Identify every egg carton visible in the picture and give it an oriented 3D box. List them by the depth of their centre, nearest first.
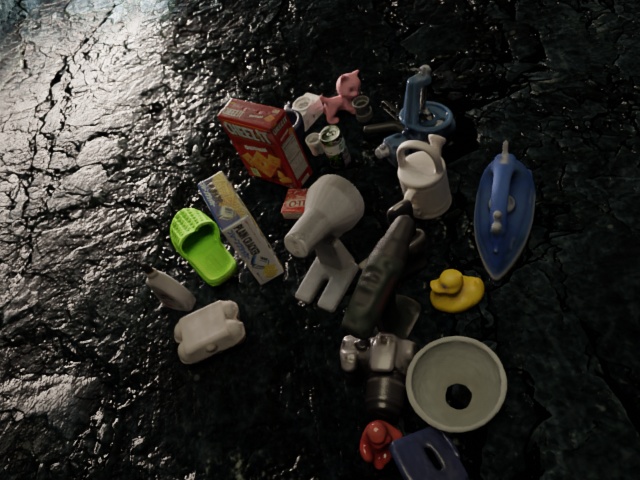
[{"bbox_3d":[-0.230,0.194,1.194,0.150,0.070,0.107,-26,51,1],"label":"egg carton"}]

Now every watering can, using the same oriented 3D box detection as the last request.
[{"bbox_3d":[0.215,-0.145,1.199,0.100,0.194,0.173,-4,54,17],"label":"watering can"}]

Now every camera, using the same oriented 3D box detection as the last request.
[{"bbox_3d":[0.102,0.240,1.020,0.143,0.101,0.137,-2,55,19],"label":"camera"}]

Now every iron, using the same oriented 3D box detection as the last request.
[{"bbox_3d":[0.356,-0.063,1.123,0.118,0.142,0.258,3,57,22],"label":"iron"}]

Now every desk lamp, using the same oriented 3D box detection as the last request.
[{"bbox_3d":[0.011,0.004,1.152,0.117,0.214,0.203,15,62,29],"label":"desk lamp"}]

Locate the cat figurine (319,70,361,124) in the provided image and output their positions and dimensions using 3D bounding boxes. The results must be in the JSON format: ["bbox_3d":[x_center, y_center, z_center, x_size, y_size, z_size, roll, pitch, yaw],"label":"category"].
[{"bbox_3d":[0.057,-0.378,1.476,0.128,0.118,0.067,-26,51,0],"label":"cat figurine"}]

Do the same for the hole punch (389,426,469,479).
[{"bbox_3d":[0.174,0.356,0.915,0.101,0.091,0.108,-31,51,-4],"label":"hole punch"}]

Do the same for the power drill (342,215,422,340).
[{"bbox_3d":[0.124,0.095,1.048,0.075,0.209,0.230,18,63,30],"label":"power drill"}]

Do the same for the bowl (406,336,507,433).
[{"bbox_3d":[0.234,0.254,0.979,0.167,0.075,0.167,-10,53,13],"label":"bowl"}]

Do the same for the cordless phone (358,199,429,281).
[{"bbox_3d":[0.135,0.001,1.128,0.147,0.185,0.094,-35,51,-7],"label":"cordless phone"}]

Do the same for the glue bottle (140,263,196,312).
[{"bbox_3d":[-0.338,0.098,1.237,0.078,0.173,0.037,4,57,23],"label":"glue bottle"}]

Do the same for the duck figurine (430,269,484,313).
[{"bbox_3d":[0.257,0.087,1.085,0.104,0.086,0.077,-13,52,11],"label":"duck figurine"}]

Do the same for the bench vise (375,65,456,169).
[{"bbox_3d":[0.214,-0.262,1.269,0.121,0.220,0.208,25,67,32],"label":"bench vise"}]

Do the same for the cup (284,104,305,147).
[{"bbox_3d":[-0.075,-0.281,1.468,0.091,0.095,0.117,-8,53,15],"label":"cup"}]

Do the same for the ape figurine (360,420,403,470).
[{"bbox_3d":[0.099,0.333,0.959,0.077,0.092,0.076,-13,52,11],"label":"ape figurine"}]
